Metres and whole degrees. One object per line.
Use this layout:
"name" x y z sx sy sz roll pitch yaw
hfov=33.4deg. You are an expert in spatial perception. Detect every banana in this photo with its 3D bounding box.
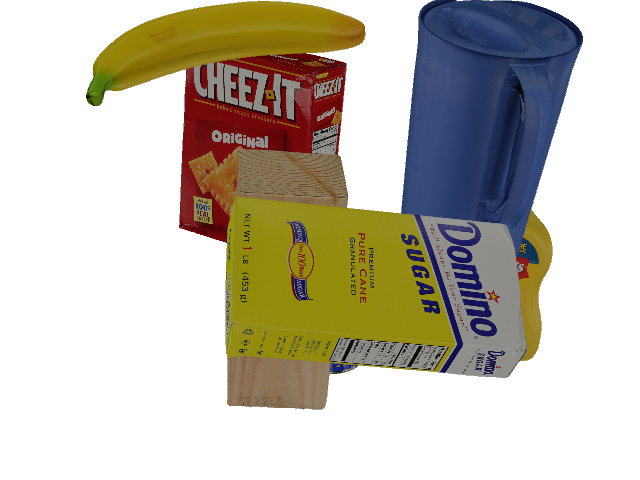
"banana" -0.069 -0.129 0.714 0.197 0.070 0.037 -19 -37 -19

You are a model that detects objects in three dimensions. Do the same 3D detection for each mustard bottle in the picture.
"mustard bottle" 0.189 0.024 1.103 0.096 0.192 0.058 12 18 21

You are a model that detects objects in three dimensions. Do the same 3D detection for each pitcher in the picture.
"pitcher" 0.136 -0.073 0.913 0.145 0.243 0.149 23 36 24

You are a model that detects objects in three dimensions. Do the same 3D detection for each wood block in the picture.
"wood block" -0.032 0.035 0.923 0.090 0.206 0.091 3 27 -5

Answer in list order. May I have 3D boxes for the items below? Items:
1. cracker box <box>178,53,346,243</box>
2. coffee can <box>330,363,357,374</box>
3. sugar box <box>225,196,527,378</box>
"cracker box" -0.067 -0.097 1.141 0.164 0.214 0.072 18 26 27
"coffee can" 0.009 0.104 1.511 0.103 0.140 0.103 0 19 0
"sugar box" 0.031 0.028 0.644 0.176 0.093 0.048 4 -34 -8
